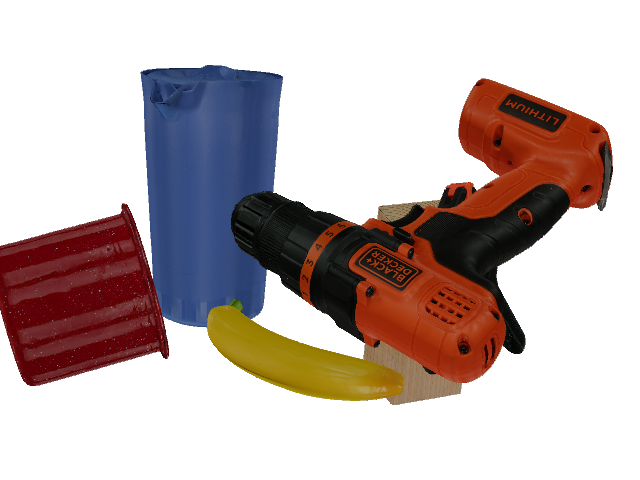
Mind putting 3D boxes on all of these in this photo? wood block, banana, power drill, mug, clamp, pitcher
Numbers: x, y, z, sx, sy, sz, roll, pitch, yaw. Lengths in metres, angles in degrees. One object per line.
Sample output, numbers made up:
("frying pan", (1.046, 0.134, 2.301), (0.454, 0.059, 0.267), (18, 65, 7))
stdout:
("wood block", (0.111, 0.069, 1.190), (0.090, 0.206, 0.090), (-6, 28, -20))
("banana", (-0.028, 0.085, 0.828), (0.069, 0.037, 0.198), (-29, 37, -36))
("power drill", (0.064, -0.018, 0.621), (0.185, 0.057, 0.187), (31, 59, 32))
("mug", (-0.141, 0.034, 0.619), (0.081, 0.093, 0.117), (-16, 1, -13))
("clamp", (0.125, 0.037, 0.959), (0.120, 0.171, 0.039), (-19, 7, -40))
("pitcher", (-0.100, -0.048, 1.037), (0.149, 0.243, 0.145), (-2, 15, -17))
